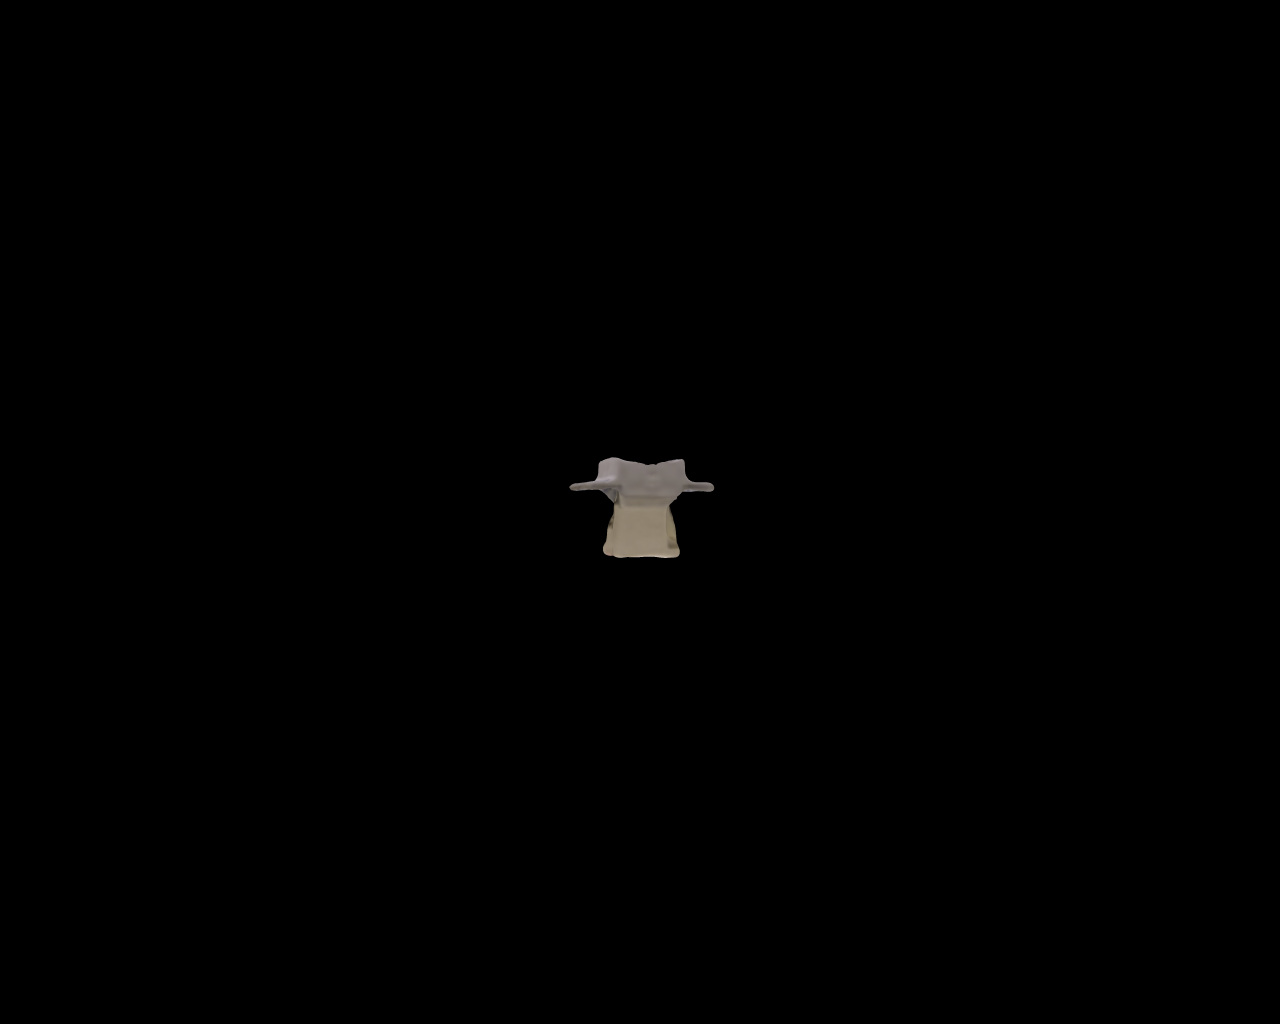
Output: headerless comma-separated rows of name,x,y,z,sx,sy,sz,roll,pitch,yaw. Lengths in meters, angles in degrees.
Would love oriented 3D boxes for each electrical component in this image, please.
electrical component,0.001,-0.003,0.650,0.081,0.063,0.042,0,0,-17
